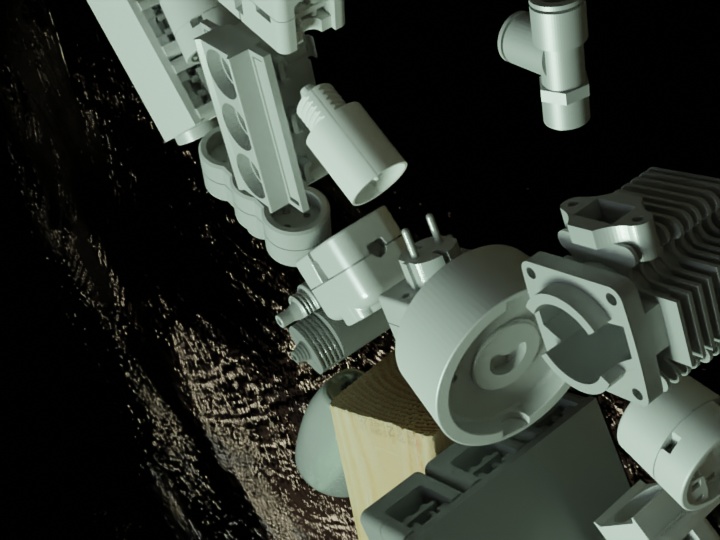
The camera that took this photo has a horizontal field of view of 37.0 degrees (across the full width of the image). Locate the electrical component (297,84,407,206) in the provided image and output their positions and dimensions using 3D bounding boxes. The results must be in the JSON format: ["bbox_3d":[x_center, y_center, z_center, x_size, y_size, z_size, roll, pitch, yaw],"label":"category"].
[{"bbox_3d":[-0.011,-0.086,0.688,0.081,0.043,0.043,53,157,12],"label":"electrical component"}]

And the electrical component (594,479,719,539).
[{"bbox_3d":[0.177,0.156,0.615,0.063,0.042,0.081,55,158,3],"label":"electrical component"}]

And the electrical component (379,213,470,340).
[{"bbox_3d":[0.047,0.004,0.653,0.047,0.066,0.076,16,134,58],"label":"electrical component"}]

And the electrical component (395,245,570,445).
[{"bbox_3d":[0.070,0.037,0.601,0.060,0.108,0.108,45,155,43],"label":"electrical component"}]

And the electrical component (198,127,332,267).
[{"bbox_3d":[-0.074,-0.050,0.853,0.138,0.052,0.073,44,154,30],"label":"electrical component"}]

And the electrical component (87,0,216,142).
[{"bbox_3d":[-0.148,-0.183,0.820,0.150,0.062,0.089,62,158,-10],"label":"electrical component"}]

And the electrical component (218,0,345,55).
[{"bbox_3d":[-0.054,-0.181,0.642,0.089,0.050,0.055,44,154,30],"label":"electrical component"}]

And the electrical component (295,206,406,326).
[{"bbox_3d":[0.000,0.000,0.763,0.059,0.054,0.095,58,158,-1],"label":"electrical component"}]

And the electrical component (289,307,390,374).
[{"bbox_3d":[-0.018,0.046,0.824,0.043,0.081,0.043,45,154,29],"label":"electrical component"}]

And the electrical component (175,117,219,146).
[{"bbox_3d":[-0.150,-0.149,0.894,0.043,0.043,0.081,10,129,61],"label":"electrical component"}]

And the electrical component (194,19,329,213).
[{"bbox_3d":[-0.060,-0.110,0.732,0.079,0.063,0.121,36,149,42],"label":"electrical component"}]

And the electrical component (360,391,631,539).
[{"bbox_3d":[0.084,0.147,0.652,0.062,0.150,0.089,12,130,60],"label":"electrical component"}]

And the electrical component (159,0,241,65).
[{"bbox_3d":[-0.108,-0.179,0.756,0.047,0.055,0.055,62,158,-1],"label":"electrical component"}]

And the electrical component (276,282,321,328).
[{"bbox_3d":[-0.041,0.026,0.872,0.035,0.061,0.035,45,155,28],"label":"electrical component"}]

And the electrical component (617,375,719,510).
[{"bbox_3d":[0.162,0.083,0.535,0.047,0.055,0.055,43,154,41],"label":"electrical component"}]
